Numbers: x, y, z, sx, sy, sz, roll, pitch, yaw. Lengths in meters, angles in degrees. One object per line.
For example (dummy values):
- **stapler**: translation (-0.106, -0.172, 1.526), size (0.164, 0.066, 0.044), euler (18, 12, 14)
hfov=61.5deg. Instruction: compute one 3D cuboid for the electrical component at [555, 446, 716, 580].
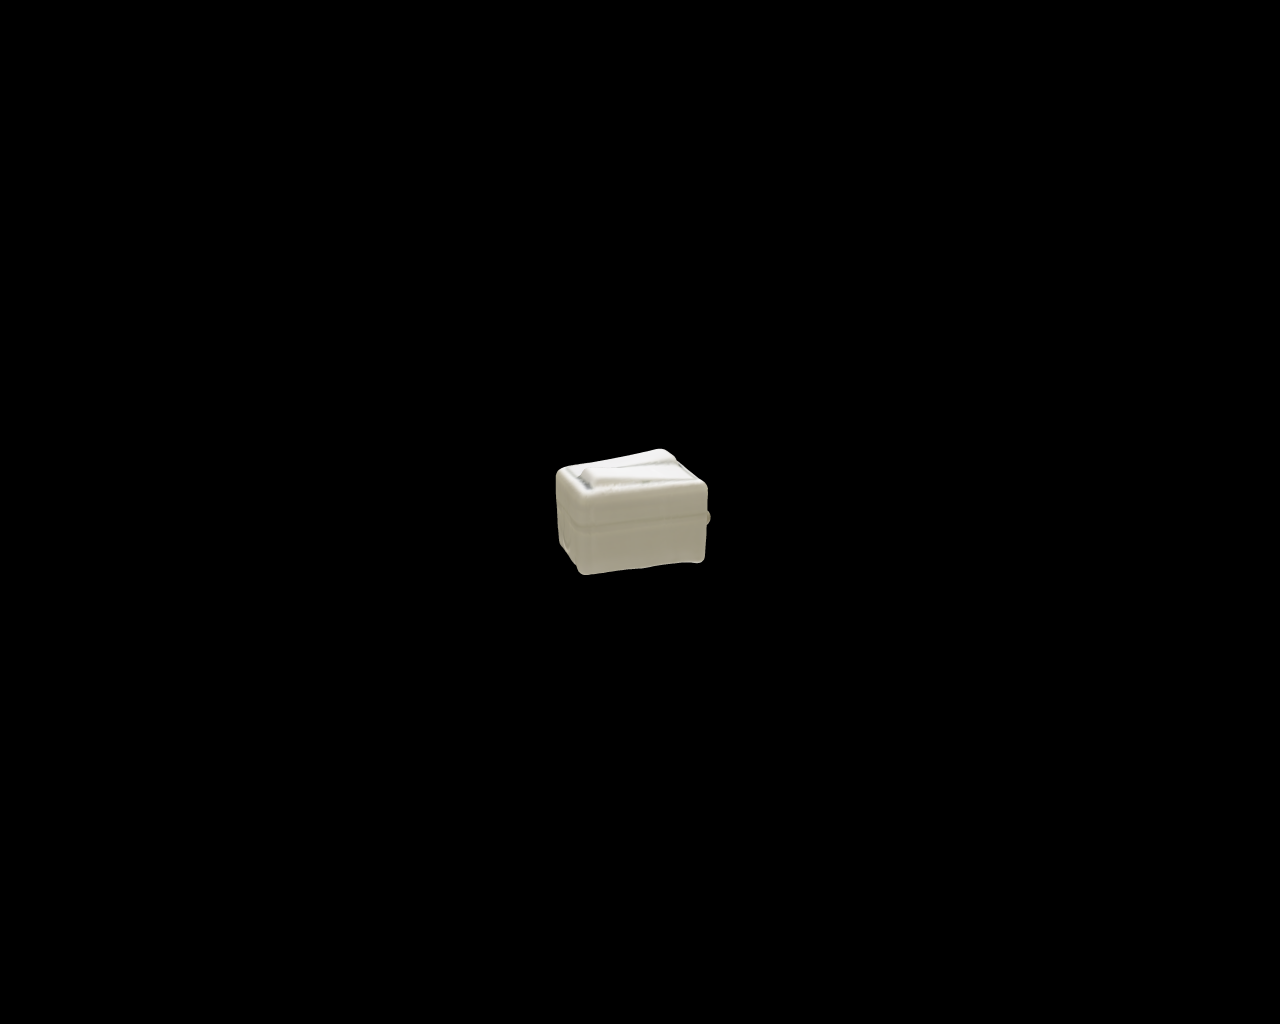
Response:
- **electrical component**: translation (0.001, -0.003, 0.650), size (0.096, 0.061, 0.062), euler (-6, 20, -16)
